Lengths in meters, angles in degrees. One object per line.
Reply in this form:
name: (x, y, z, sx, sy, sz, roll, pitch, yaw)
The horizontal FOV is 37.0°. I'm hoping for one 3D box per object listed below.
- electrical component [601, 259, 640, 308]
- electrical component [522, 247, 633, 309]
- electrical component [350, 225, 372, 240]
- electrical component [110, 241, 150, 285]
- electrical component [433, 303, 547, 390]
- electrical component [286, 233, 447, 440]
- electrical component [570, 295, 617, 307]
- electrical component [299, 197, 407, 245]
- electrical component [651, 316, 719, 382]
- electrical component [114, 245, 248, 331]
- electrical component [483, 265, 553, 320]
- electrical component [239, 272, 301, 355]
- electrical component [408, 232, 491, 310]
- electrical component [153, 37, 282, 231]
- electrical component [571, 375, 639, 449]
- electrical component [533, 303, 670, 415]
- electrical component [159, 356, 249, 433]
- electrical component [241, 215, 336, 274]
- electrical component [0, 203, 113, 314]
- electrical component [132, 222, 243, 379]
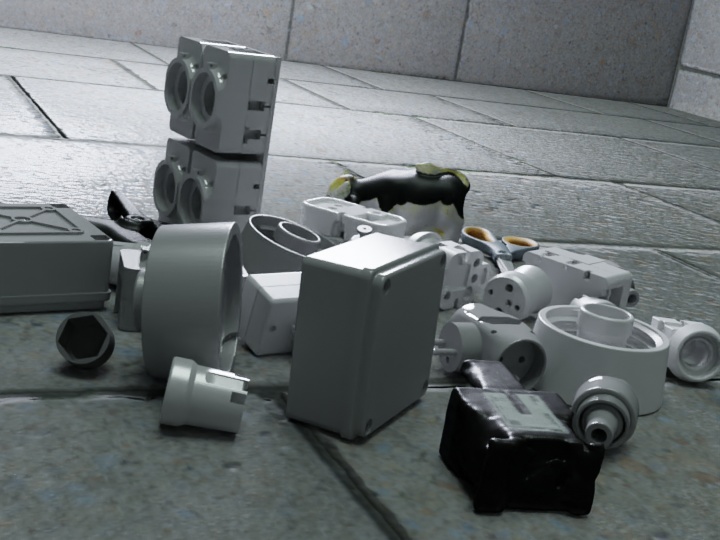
electrical component: (0.242, 0.017, 1.027, 0.043, 0.043, 0.062, 3, 18, -23)
electrical component: (0.200, 0.015, 0.997, 0.089, 0.050, 0.056, 22, 20, 38)
electrical component: (0.000, 0.000, 0.893, 0.040, 0.078, 0.040, 5, 30, -3)
electrical component: (-0.187, -0.004, 0.859, 0.046, 0.040, 0.040, 8, 15, 13)
electrical component: (0.084, 0.057, 0.792, 0.079, 0.043, 0.077, 2, 17, -24)
electrical component: (0.005, 0.039, 0.692, 0.056, 0.108, 0.109, 14, 16, 24)
electrical component: (0.201, 0.042, 0.924, 0.040, 0.040, 0.046, 7, 10, -7)
electrical component: (-0.010, -0.027, 1.004, 0.095, 0.059, 0.054, 17, 17, 26)
electrical component: (0.266, 0.064, 0.876, 0.066, 0.048, 0.055, 7, 8, -8)
electrical component: (-0.133, 0.012, 0.798, 0.089, 0.055, 0.050, 4, 16, -18)
electrical component: (0.139, 0.022, 0.947, 0.045, 0.045, 0.055, 19, 19, 30)
electrical component: (-0.035, 0.040, 0.779, 0.083, 0.047, 0.076, -3, 32, -38)
electrical component: (0.070, -0.001, 0.964, 0.057, 0.058, 0.078, 27, 22, 39)
electrical component: (-0.138, -0.116, 1.006, 0.060, 0.186, 0.105, -2, 19, -36)
electrical component: (0.158, 0.096, 0.699, 0.043, 0.043, 0.062, 14, 17, 14)
electrical component: (0.180, 0.059, 0.809, 0.108, 0.060, 0.108, 9, 16, -2)
electrical component: (-0.092, 0.075, 0.635, 0.046, 0.040, 0.040, 13, 15, -8)
electrical component: (-0.065, -0.005, 0.932, 0.099, 0.064, 0.099, 22, 16, -7)
electrical component: (-0.256, -0.012, 0.809, 0.109, 0.056, 0.109, -2, 19, -35)
electrical component: (-0.113, 0.021, 0.695, 0.060, 0.108, 0.108, 3, 16, 1)
